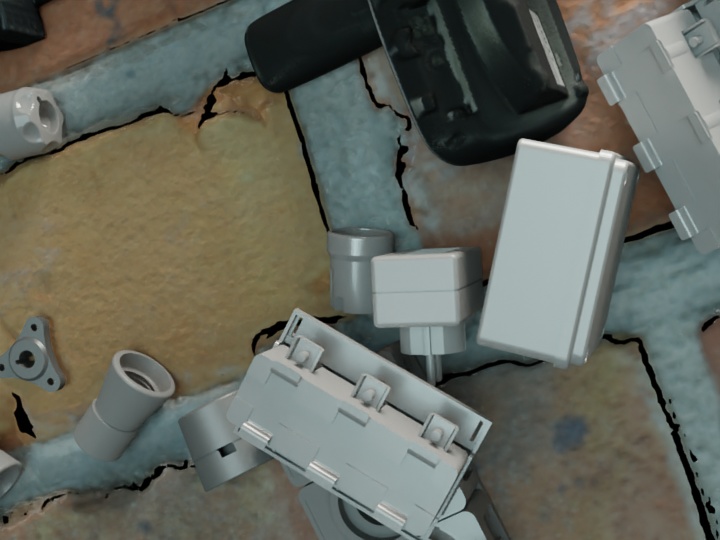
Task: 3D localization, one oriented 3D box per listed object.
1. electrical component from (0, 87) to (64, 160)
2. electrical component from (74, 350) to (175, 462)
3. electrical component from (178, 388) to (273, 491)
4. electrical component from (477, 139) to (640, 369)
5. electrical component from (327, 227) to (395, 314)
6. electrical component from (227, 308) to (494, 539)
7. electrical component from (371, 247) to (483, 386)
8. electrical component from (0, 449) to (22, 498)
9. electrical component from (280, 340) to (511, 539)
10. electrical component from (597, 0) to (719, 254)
[{"bbox_3d":[-0.226,-0.091,0.689,0.062,0.043,0.043,-10,91,17],"label":"electrical component"},{"bbox_3d":[-0.153,0.089,0.685,0.044,0.044,0.065,39,107,9],"label":"electrical component"},{"bbox_3d":[-0.080,0.102,0.660,0.055,0.055,0.047,-28,83,15],"label":"electrical component"},{"bbox_3d":[0.107,-0.011,0.573,0.056,0.109,0.108,13,98,17],"label":"electrical component"},{"bbox_3d":[0.000,0.000,0.638,0.040,0.040,0.046,4,101,15],"label":"electrical component"},{"bbox_3d":[-0.004,0.085,0.567,0.121,0.063,0.078,29,101,11],"label":"electrical component"},{"bbox_3d":[0.040,0.027,0.606,0.047,0.083,0.075,-2,93,16],"label":"electrical component"},{"bbox_3d":[-0.264,0.124,0.718,0.065,0.044,0.044,41,103,14],"label":"electrical component"},{"bbox_3d":[0.017,0.128,0.631,0.089,0.062,0.150,-28,87,15],"label":"electrical component"},{"bbox_3d":[0.181,-0.075,0.565,0.079,0.063,0.121,-32,84,56],"label":"electrical component"}]
